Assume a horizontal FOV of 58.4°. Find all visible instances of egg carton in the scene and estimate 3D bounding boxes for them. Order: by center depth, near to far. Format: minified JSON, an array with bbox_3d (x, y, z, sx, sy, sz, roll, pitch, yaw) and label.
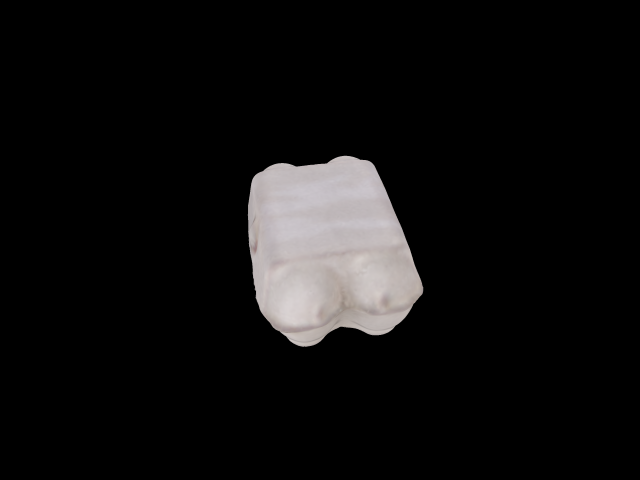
[{"bbox_3d":[0.004,0.001,0.400,0.107,0.069,0.150,-8,43,-8],"label":"egg carton"}]
